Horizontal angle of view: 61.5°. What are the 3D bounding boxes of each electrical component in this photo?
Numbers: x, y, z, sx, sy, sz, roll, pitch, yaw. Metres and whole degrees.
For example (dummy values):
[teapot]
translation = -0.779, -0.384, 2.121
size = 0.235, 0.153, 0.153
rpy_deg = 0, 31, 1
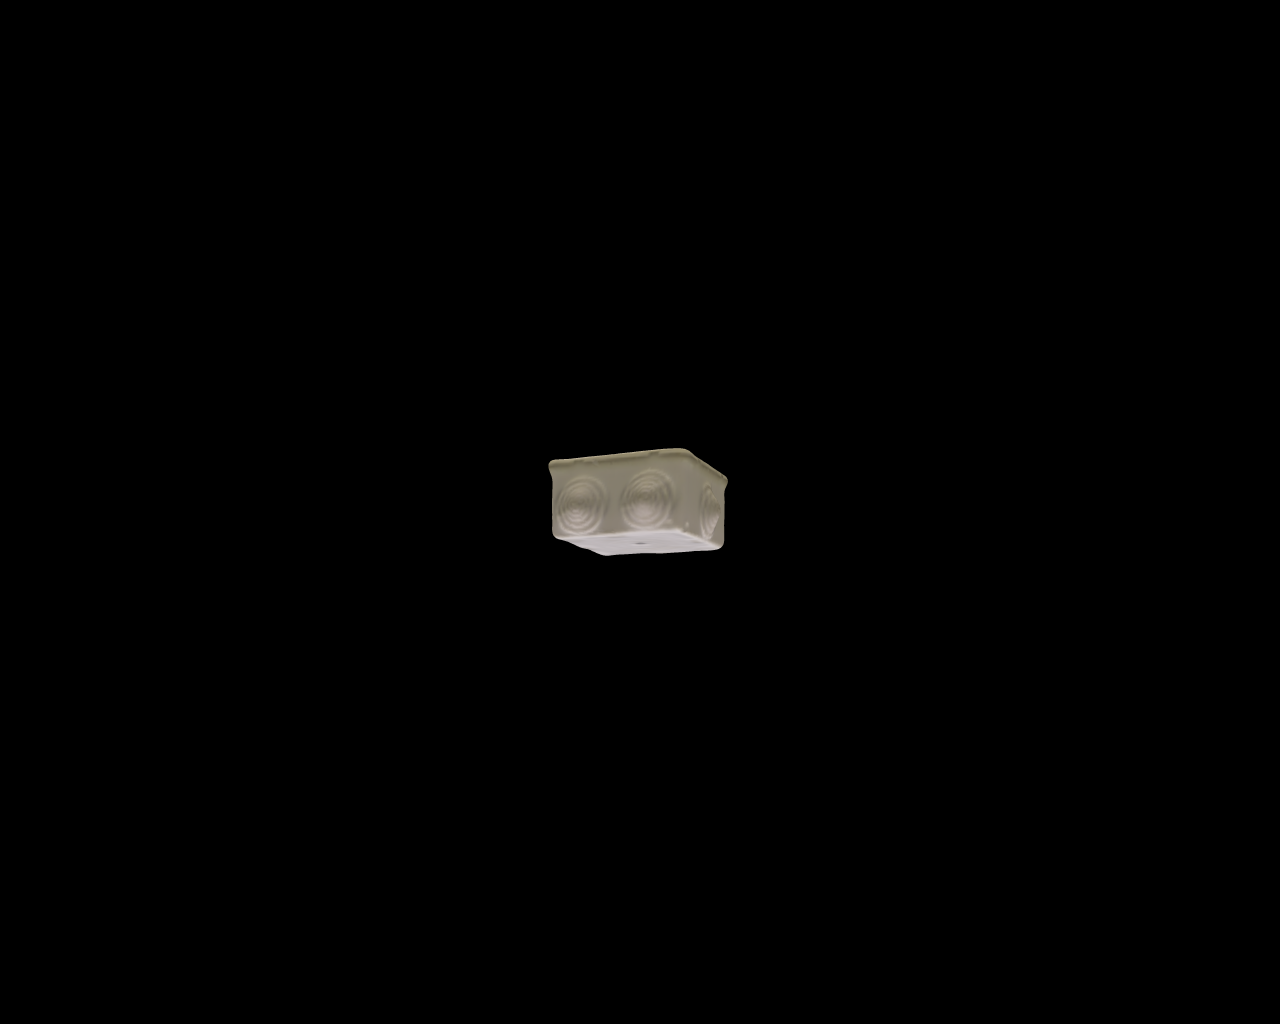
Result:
[electrical component]
translation = 0.001, -0.003, 0.650
size = 0.100, 0.048, 0.099
rpy_deg = -4, -11, 20
